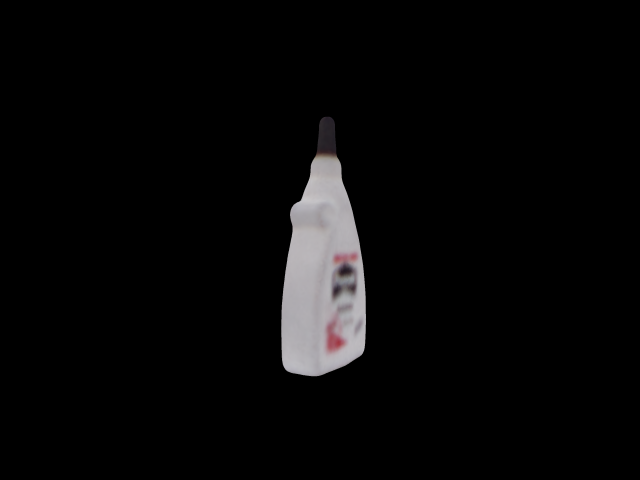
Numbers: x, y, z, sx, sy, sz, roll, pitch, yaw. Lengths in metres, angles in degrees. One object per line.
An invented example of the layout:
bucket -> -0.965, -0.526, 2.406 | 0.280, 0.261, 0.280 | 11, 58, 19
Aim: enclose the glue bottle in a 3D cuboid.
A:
glue bottle -> 0.004, 0.001, 0.400 | 0.037, 0.173, 0.078 | 2, 4, 28
